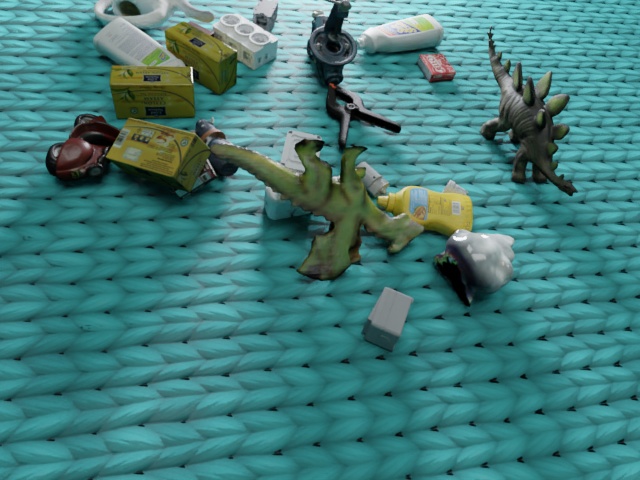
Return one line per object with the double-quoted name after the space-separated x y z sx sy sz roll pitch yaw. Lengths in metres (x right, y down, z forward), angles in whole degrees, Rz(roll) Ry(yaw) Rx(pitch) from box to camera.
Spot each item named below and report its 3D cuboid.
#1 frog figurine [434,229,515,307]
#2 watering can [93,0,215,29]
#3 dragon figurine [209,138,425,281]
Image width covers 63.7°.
0.311 0.029 0.967 0.160 0.120 0.140 -27 42 -14 "frog figurine"
-0.401 -0.608 1.313 0.348 0.101 0.230 6 52 12 "watering can"
0.003 -0.047 0.942 0.410 0.121 0.245 1 78 -20 "dragon figurine"
